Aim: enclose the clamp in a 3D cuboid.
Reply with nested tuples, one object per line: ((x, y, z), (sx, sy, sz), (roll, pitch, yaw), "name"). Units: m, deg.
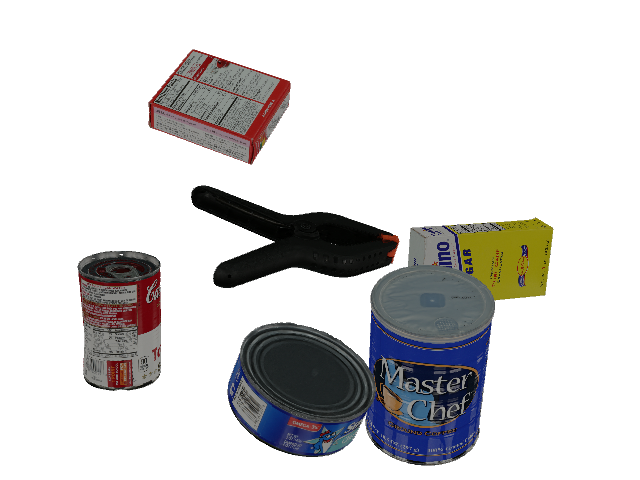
((-0.022, 0.006, 1.046), (0.209, 0.036, 0.164), (9, 30, -12), "clamp")

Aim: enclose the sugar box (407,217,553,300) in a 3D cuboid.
((0.194, 0.027, 1.299), (0.176, 0.093, 0.048), (-6, 20, -22), "sugar box")

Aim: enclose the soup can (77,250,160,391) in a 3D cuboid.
((-0.169, 0.068, 0.901), (0.068, 0.102, 0.068), (2, 19, -1), "soup can")

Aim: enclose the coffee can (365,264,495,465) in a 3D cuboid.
((0.092, 0.107, 0.917), (0.103, 0.140, 0.103), (0, 33, 0), "coffee can")

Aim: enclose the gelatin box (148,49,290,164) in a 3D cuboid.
((-0.077, -0.104, 0.822), (0.089, 0.073, 0.030), (20, -39, 10), "gelatin box")

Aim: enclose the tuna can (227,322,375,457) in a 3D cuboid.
((-0.012, 0.090, 0.645), (0.086, 0.034, 0.086), (16, 30, -10), "tuna can")
